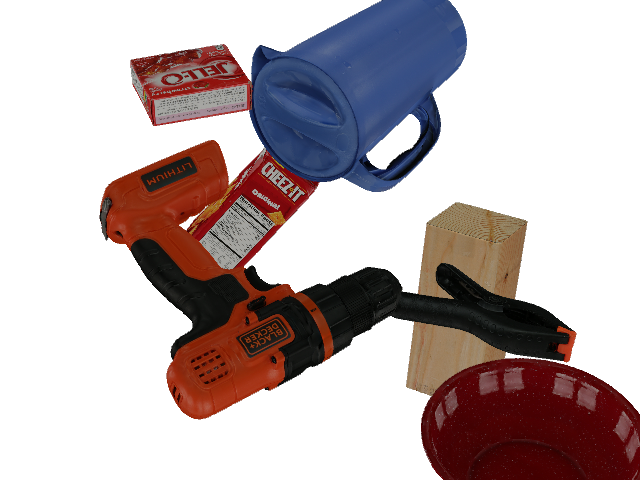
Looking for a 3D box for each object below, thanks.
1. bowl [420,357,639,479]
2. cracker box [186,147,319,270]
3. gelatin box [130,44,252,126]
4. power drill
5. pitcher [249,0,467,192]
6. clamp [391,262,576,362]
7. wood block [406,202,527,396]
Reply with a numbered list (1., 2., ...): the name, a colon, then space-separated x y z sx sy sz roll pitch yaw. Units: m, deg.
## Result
1. bowl: 0.152 0.157 0.769 0.162 0.055 0.162 -1 36 0
2. cracker box: -0.079 -0.041 1.215 0.072 0.214 0.164 40 27 -8
3. gelatin box: -0.110 -0.134 0.911 0.089 0.030 0.073 -13 40 -17
4. power drill: -0.057 0.017 0.766 0.184 0.188 0.057 -25 -27 -26
5. pitcher: 0.055 -0.162 1.094 0.145 0.149 0.242 13 38 35
6. clamp: 0.156 0.065 0.993 0.172 0.039 0.120 19 30 18
7. wood block: 0.166 0.074 1.216 0.090 0.206 0.090 17 25 26
